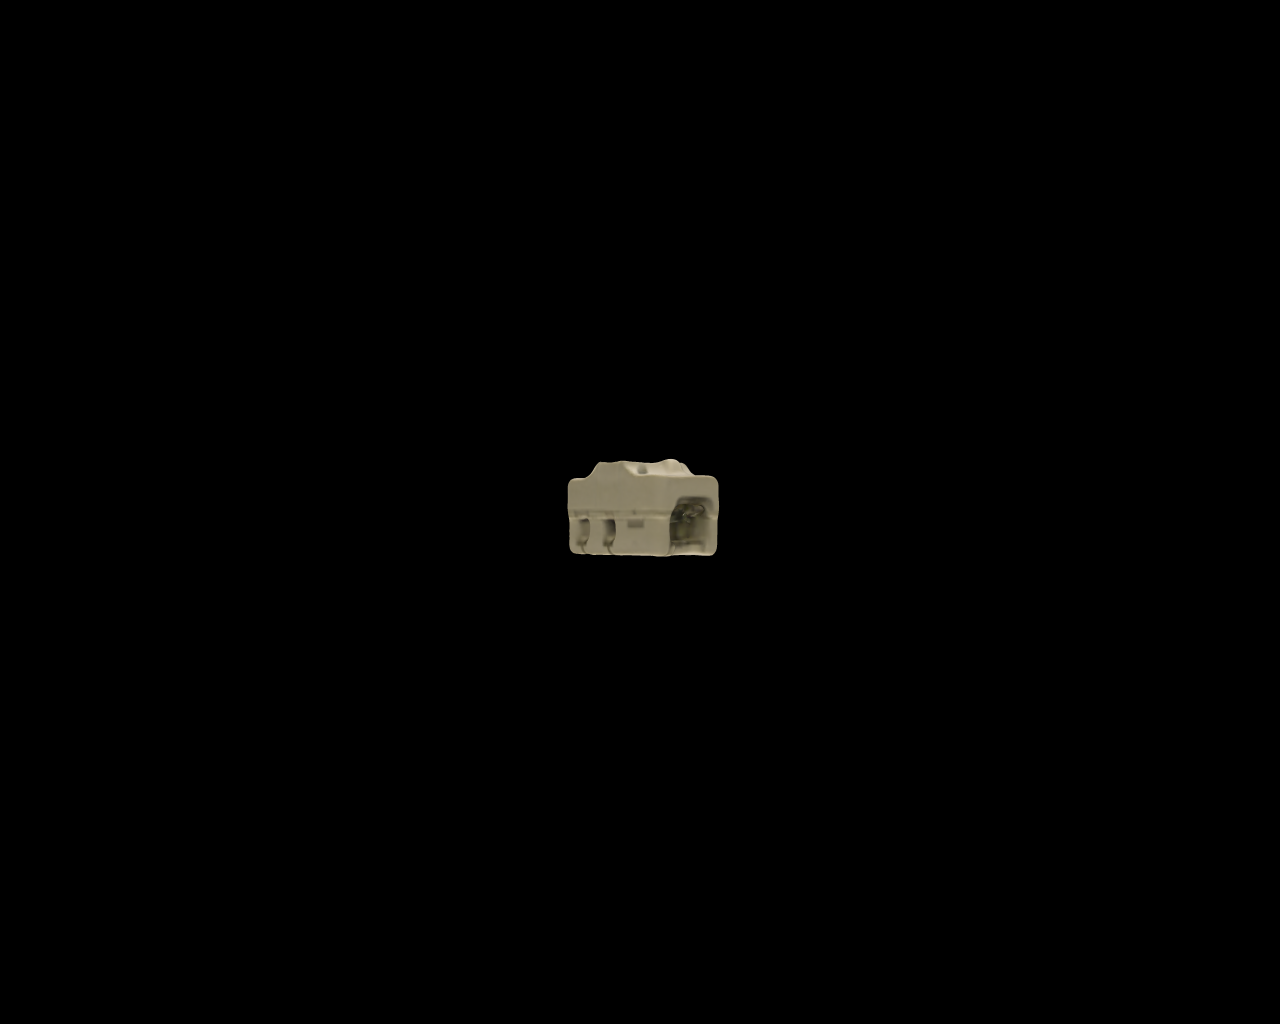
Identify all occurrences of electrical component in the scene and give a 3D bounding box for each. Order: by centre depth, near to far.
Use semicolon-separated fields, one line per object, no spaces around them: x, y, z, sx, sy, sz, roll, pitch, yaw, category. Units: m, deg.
0.001;-0.003;0.650;0.050;0.055;0.089;0;0;-39;electrical component
